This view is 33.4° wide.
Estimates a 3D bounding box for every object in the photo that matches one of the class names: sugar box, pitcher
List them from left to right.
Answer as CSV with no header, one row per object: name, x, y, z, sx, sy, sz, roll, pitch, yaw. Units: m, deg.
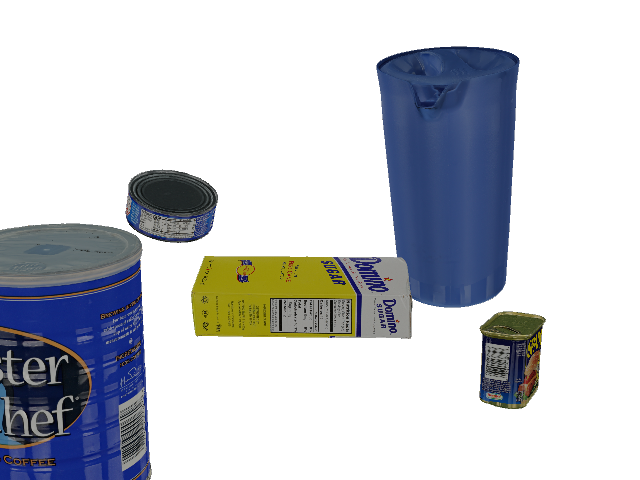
sugar box,-0.014,0.045,0.887,0.176,0.048,0.093,-2,19,2
pitcher,0.131,-0.067,1.053,0.149,0.243,0.145,-14,25,-22

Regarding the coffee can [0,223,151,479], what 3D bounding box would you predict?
coffee can,-0.149,0.070,0.597,0.103,0.140,0.103,0,15,0

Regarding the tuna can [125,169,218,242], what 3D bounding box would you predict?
tuna can,-0.143,-0.033,1.022,0.086,0.034,0.086,10,29,-6

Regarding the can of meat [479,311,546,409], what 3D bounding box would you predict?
can of meat,0.211,0.131,1.180,0.058,0.084,0.102,6,11,23
